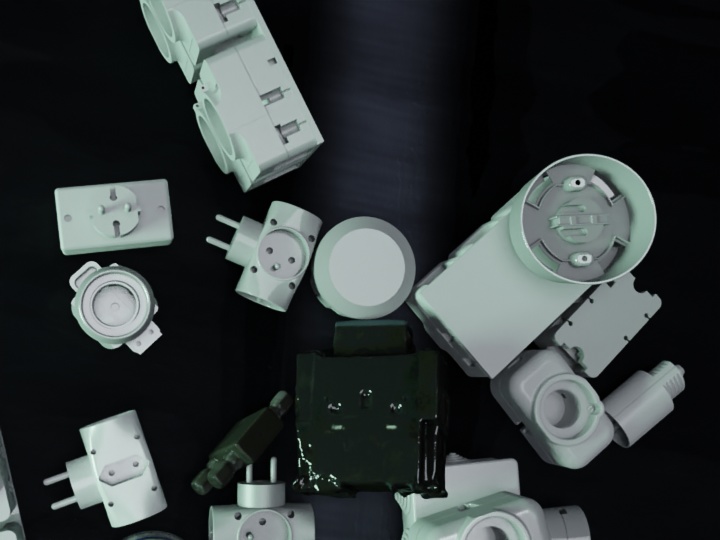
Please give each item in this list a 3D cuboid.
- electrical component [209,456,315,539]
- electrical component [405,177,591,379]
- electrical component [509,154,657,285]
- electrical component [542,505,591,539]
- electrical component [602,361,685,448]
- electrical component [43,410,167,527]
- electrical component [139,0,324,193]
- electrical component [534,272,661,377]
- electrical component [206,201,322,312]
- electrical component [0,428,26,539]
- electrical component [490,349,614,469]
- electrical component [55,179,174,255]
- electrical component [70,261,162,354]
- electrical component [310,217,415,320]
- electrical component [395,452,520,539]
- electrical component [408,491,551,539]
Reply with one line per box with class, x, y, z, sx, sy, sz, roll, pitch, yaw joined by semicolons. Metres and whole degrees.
electrical component;-0.076;0.183;0.824;0.077;0.044;0.079;1;85;-13
electrical component;0.122;0.006;0.876;0.150;0.062;0.089;-41;94;-13
electrical component;0.167;-0.037;0.824;0.099;0.064;0.099;1;85;-13
electrical component;0.155;0.219;0.869;0.047;0.055;0.055;0;85;-9
electrical component;0.241;0.107;0.904;0.081;0.043;0.043;-37;94;-13
electrical component;-0.194;0.153;0.800;0.079;0.043;0.077;-18;89;-14
electrical component;-0.105;-0.158;0.817;0.060;0.105;0.186;-27;91;-14
electrical component;0.194;0.042;0.892;0.089;0.056;0.050;-45;95;-13
electrical component;-0.080;-0.018;0.841;0.079;0.044;0.077;23;80;-10
electrical component;-0.298;0.192;0.765;0.105;0.060;0.186;-13;88;-14
electrical component;0.158;0.113;0.876;0.054;0.059;0.095;-39;94;-13
electrical component;-0.183;-0.042;0.804;0.083;0.076;0.047;-6;86;-13
electrical component;-0.184;0.027;0.807;0.058;0.057;0.078;-44;95;-13
electrical component;0.000;0.000;0.854;0.080;0.051;0.080;1;85;-13
electrical component;0.079;0.196;0.856;0.100;0.048;0.099;-3;86;-13
electrical component;0.091;0.204;0.801;0.095;0.059;0.053;-15;88;-14
